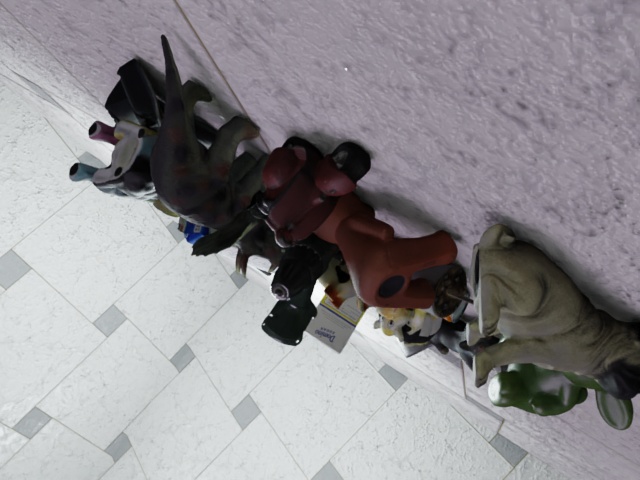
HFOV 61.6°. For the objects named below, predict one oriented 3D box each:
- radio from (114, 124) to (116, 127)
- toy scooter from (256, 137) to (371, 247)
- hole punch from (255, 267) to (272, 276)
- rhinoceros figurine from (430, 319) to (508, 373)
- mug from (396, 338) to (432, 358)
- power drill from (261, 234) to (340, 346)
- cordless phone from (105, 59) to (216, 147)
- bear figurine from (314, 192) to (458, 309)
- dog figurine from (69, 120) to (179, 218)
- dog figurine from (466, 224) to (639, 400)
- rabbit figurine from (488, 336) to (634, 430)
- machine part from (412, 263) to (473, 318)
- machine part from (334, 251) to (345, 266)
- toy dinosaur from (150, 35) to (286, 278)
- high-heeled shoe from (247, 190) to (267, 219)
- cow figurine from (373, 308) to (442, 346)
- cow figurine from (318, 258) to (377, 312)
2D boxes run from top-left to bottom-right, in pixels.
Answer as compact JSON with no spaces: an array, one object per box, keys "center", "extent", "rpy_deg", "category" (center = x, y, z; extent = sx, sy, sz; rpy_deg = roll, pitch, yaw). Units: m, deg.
[{"center":[-0.320,-0.203,1.032],"extent":[0.131,0.073,0.230],"rpy_deg":[40,166,-21],"category":"radio"},{"center":[-0.027,-0.056,0.637],"extent":[0.075,0.135,0.184],"rpy_deg":[39,170,-30],"category":"toy scooter"},{"center":[-0.146,0.020,1.469],"extent":[0.142,0.092,0.116],"rpy_deg":[34,-161,-10],"category":"hole punch"},{"center":[0.268,0.176,0.933],"extent":[0.191,0.073,0.112],"rpy_deg":[24,154,50],"category":"rhinoceros figurine"},{"center":[0.190,0.164,1.065],"extent":[0.081,0.109,0.107],"rpy_deg":[-46,66,48],"category":"mug"},{"center":[-0.035,0.070,0.833],"extent":[0.086,0.232,0.207],"rpy_deg":[21,130,11],"category":"power drill"},{"center":[-0.227,-0.191,0.847],"extent":[0.184,0.088,0.146],"rpy_deg":[24,169,-4],"category":"cordless phone"},{"center":[0.064,-0.004,0.703],"extent":[0.132,0.120,0.196],"rpy_deg":[-4,-141,-25],"category":"bear figurine"},{"center":[-0.274,-0.104,0.881],"extent":[0.192,0.108,0.219],"rpy_deg":[9,169,30],"category":"dog figurine"},{"center":[0.250,0.068,0.535],"extent":[0.191,0.121,0.172],"rpy_deg":[0,124,10],"category":"dog figurine"},{"center":[0.310,0.167,0.661],"extent":[0.159,0.121,0.170],"rpy_deg":[30,153,5],"category":"rabbit figurine"},{"center":[0.123,0.048,0.783],"extent":[0.244,0.079,0.079],"rpy_deg":[24,165,45],"category":"machine part"},{"center":[-0.002,-0.003,0.936],"extent":[0.139,0.084,0.039],"rpy_deg":[23,-163,21],"category":"machine part"},{"center":[-0.167,-0.085,0.775],"extent":[0.131,0.192,0.404],"rpy_deg":[24,166,34],"category":"toy dinosaur"},{"center":[-0.109,-0.035,1.059],"extent":[0.145,0.086,0.248],"rpy_deg":[45,-177,5],"category":"high-heeled shoe"},{"center":[0.142,0.135,0.899],"extent":[0.167,0.098,0.068],"rpy_deg":[6,-163,-46],"category":"cow figurine"},{"center":[0.057,0.059,0.967],"extent":[0.195,0.127,0.085],"rpy_deg":[45,174,29],"category":"cow figurine"}]
